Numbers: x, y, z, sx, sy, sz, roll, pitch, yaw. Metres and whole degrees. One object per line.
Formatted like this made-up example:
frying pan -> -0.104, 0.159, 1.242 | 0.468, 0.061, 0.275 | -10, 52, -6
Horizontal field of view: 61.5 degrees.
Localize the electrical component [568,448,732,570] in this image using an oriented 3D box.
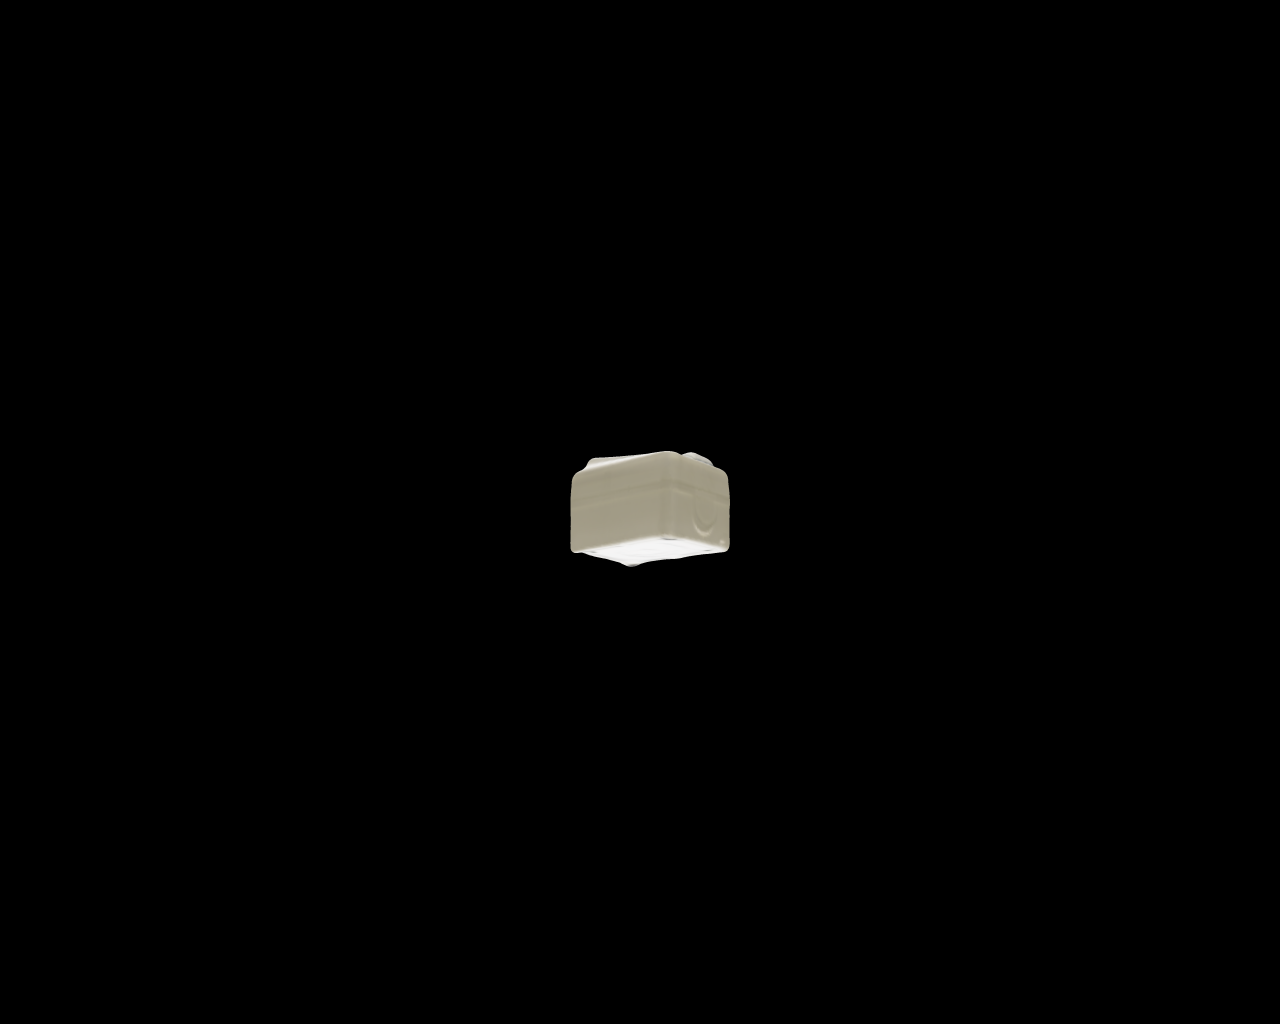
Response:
electrical component -> 0.001, -0.003, 0.650 | 0.096, 0.061, 0.062 | -11, -17, 37
